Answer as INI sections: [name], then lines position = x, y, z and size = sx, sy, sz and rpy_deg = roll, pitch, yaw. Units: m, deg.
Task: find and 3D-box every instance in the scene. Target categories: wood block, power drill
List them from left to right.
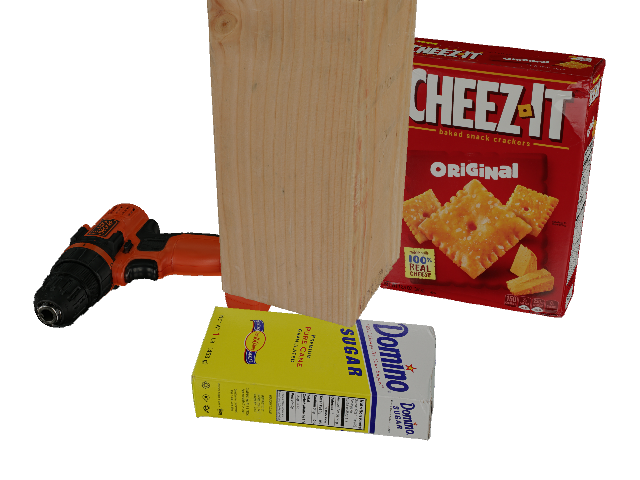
[power drill]
position = -0.134, 0.027, 0.923
size = 0.188, 0.057, 0.184
rpy_deg = 7, 29, 11
[wood block]
position = -0.003, -0.064, 0.621
size = 0.091, 0.206, 0.090
rpy_deg = 15, 37, 19

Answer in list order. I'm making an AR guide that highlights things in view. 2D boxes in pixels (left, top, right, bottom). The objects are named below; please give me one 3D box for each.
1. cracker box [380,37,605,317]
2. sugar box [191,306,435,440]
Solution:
[cracker box]
position = 0.140, -0.051, 0.900
size = 0.164, 0.214, 0.072
rpy_deg = 10, 25, 18
[sugar box]
position = -0.002, 0.098, 0.807
size = 0.176, 0.048, 0.093
rpy_deg = 2, 33, 6
